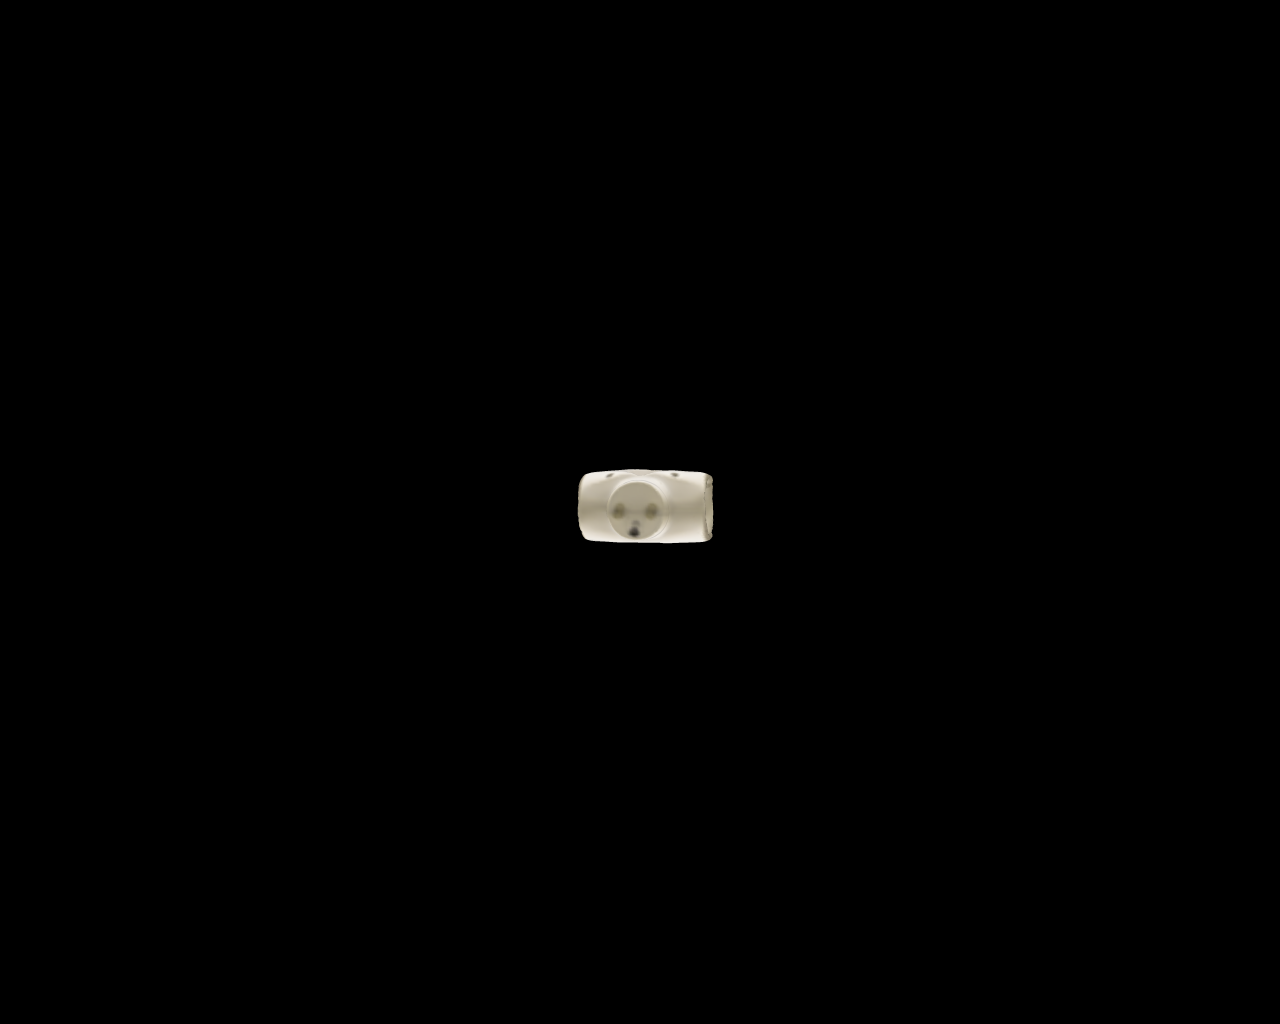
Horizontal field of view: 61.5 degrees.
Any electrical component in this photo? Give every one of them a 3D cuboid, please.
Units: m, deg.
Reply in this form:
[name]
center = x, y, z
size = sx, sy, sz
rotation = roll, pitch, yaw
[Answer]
[electrical component]
center = 0.001, -0.003, 0.650
size = 0.077, 0.043, 0.079
rotation = 1, 4, 11
